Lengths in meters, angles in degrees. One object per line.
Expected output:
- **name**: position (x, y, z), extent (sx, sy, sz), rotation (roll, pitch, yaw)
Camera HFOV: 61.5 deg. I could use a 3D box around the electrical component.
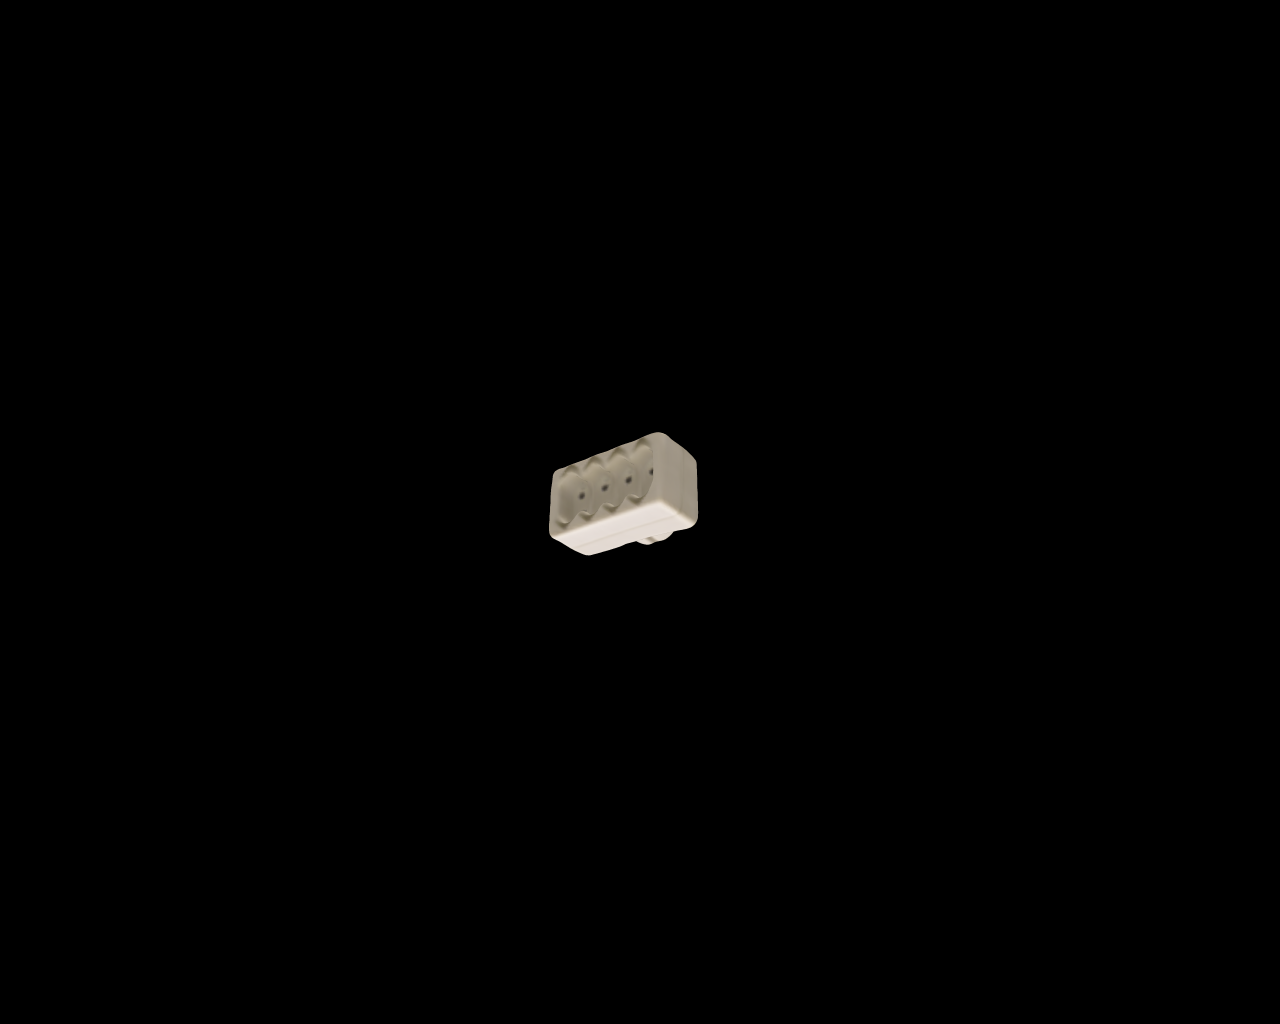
- **electrical component**: position (0.001, -0.003, 0.650), extent (0.083, 0.047, 0.075), rotation (-18, -32, 31)
